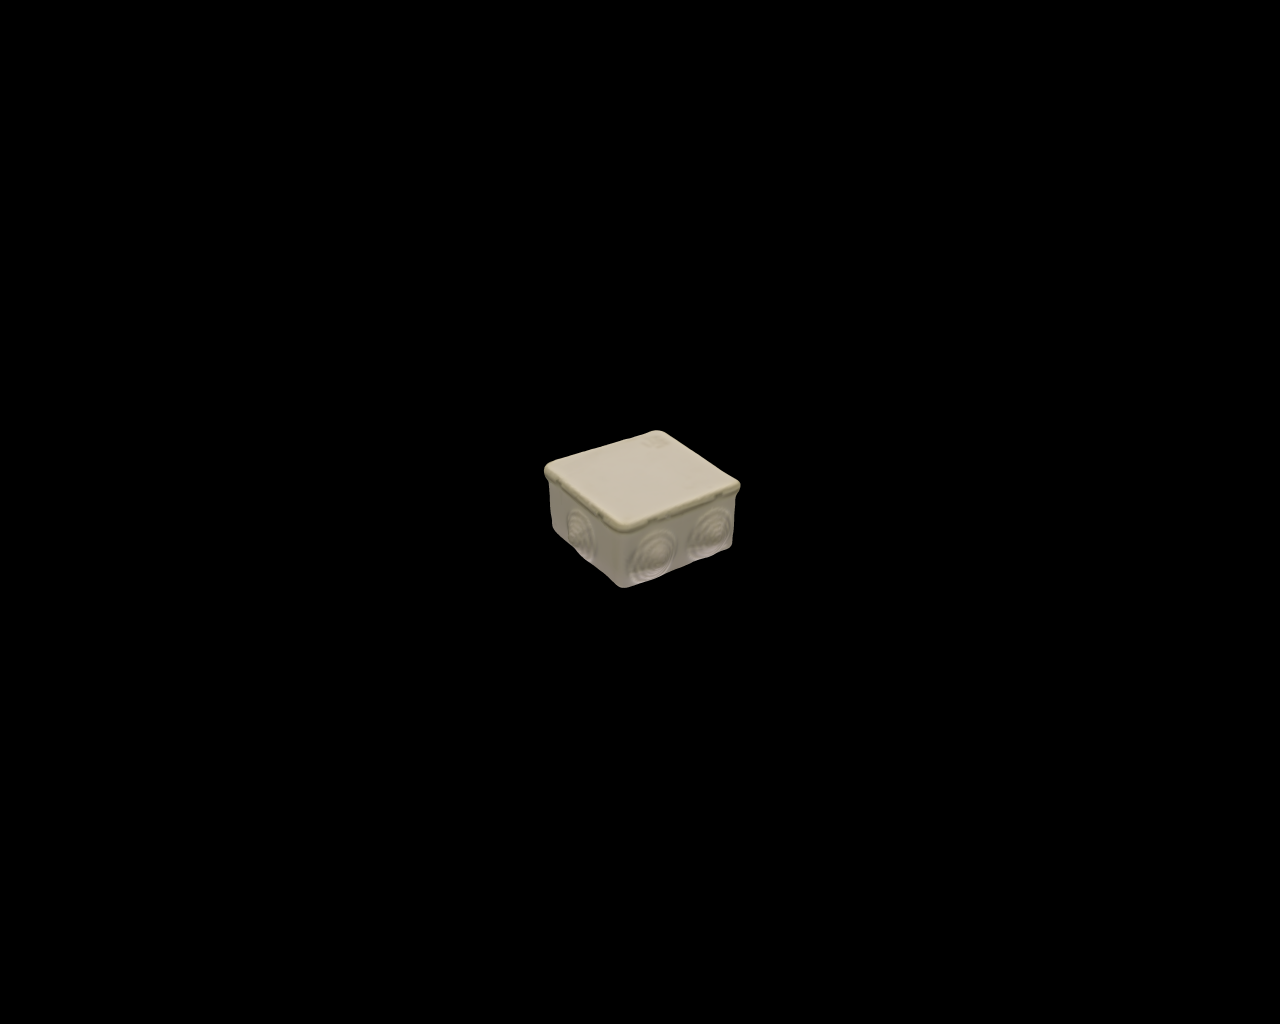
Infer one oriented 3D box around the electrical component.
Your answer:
[{"bbox_3d":[0.001,-0.003,0.650,0.100,0.048,0.100,-20,36,-29],"label":"electrical component"}]
